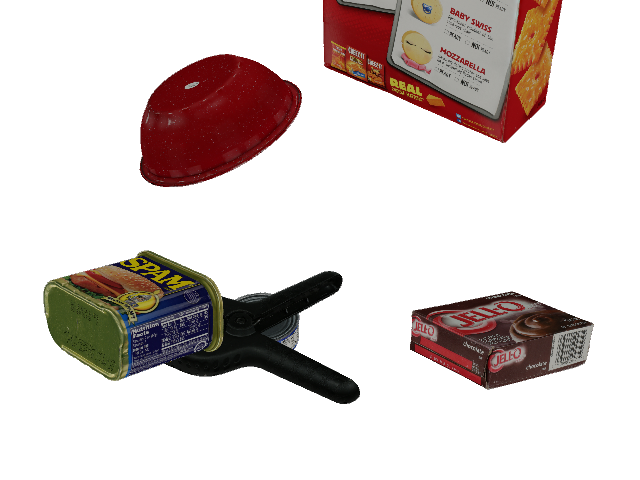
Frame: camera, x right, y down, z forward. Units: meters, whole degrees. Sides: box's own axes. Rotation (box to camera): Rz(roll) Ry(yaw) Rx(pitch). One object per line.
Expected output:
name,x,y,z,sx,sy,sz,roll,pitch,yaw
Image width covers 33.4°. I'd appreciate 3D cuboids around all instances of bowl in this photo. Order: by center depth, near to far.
bowl,-0.101,-0.117,0.947,0.162,0.055,0.162,-20,33,13

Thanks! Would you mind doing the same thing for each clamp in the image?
clamp,-0.066,0.091,0.963,0.209,0.036,0.164,-4,37,-11

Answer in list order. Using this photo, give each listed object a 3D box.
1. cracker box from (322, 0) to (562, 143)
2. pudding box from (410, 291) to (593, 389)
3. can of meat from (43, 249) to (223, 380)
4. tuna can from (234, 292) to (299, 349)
cracker box,0.084,-0.194,0.734,0.164,0.214,0.072,28,51,27
pudding box,0.140,0.075,0.830,0.113,0.039,0.090,-6,19,-35
can of meat,-0.132,0.051,0.747,0.083,0.057,0.102,-17,27,-42
tuna can,-0.066,0.098,1.190,0.086,0.034,0.086,0,36,0
